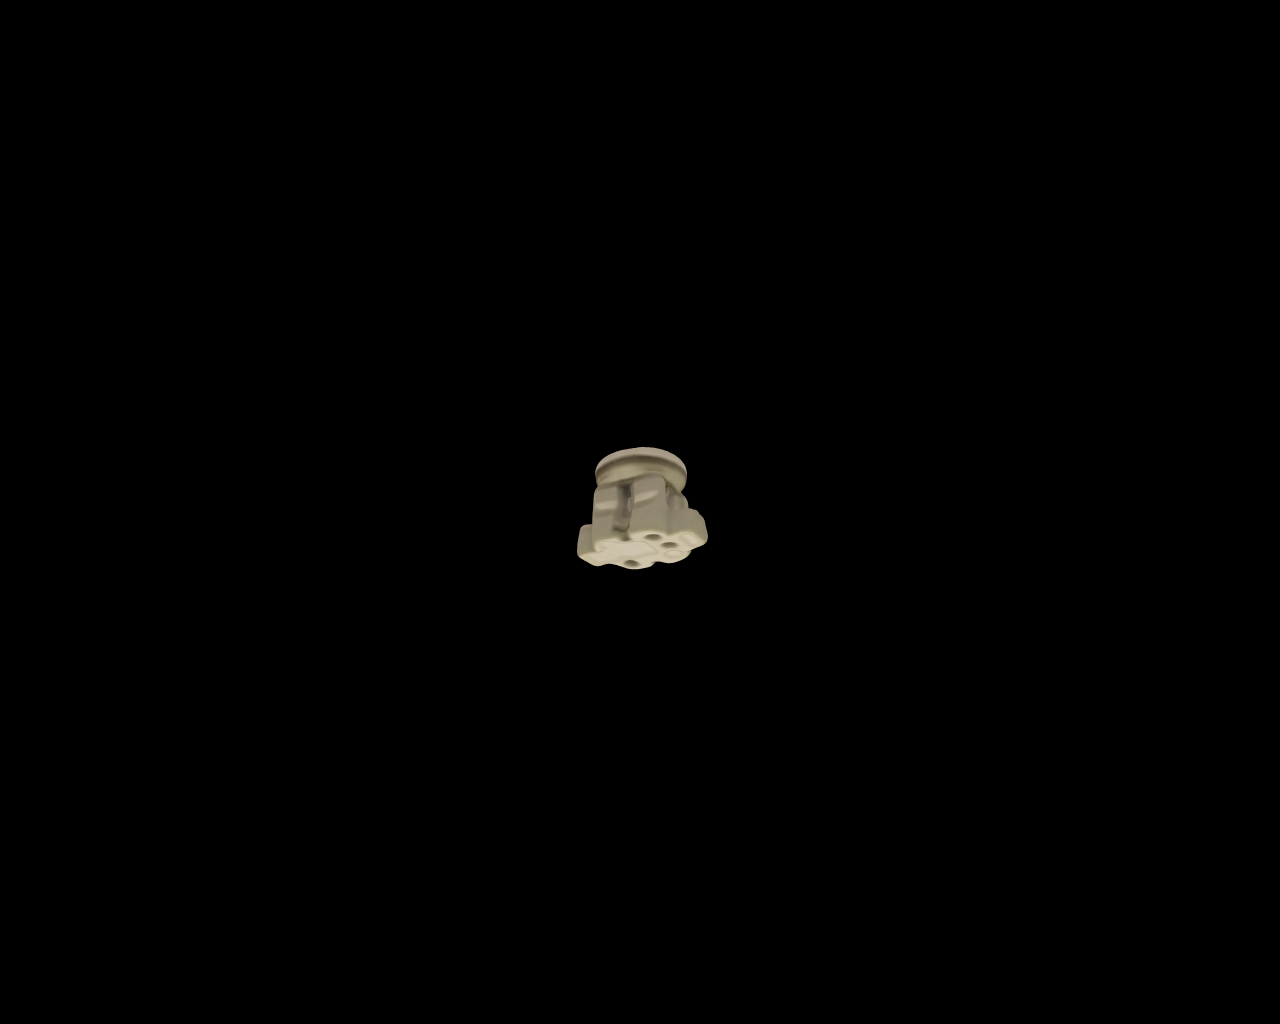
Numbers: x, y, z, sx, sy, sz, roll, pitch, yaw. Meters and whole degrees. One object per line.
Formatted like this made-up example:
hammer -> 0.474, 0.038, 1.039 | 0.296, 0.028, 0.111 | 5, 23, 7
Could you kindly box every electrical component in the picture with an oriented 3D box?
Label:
electrical component -> 0.001, -0.003, 0.650 | 0.078, 0.057, 0.058 | -12, -27, 25
